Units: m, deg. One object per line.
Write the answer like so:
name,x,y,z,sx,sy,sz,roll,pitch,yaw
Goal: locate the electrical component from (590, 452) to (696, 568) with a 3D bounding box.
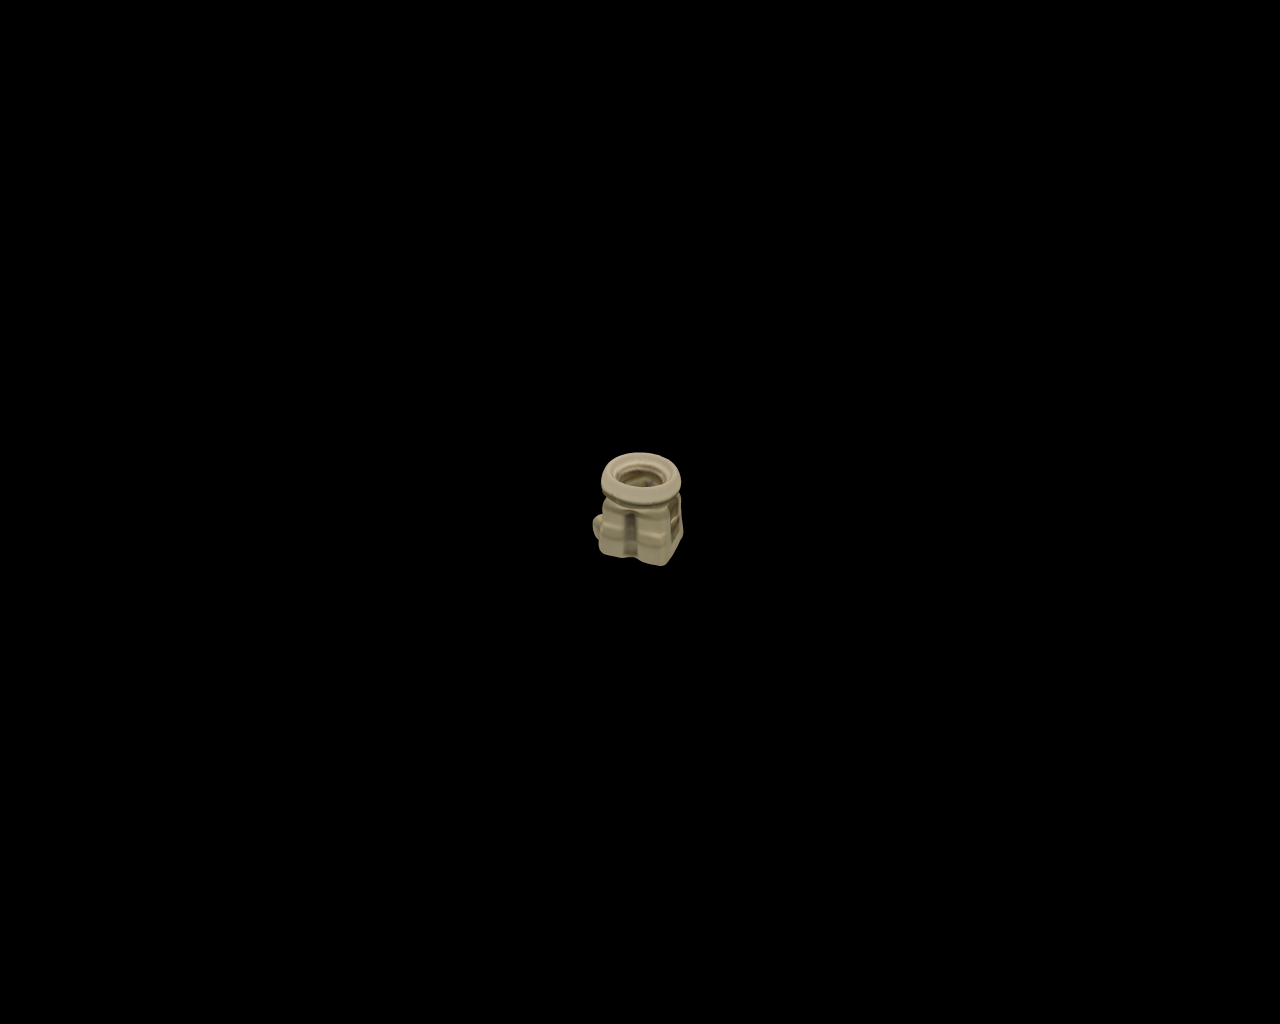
electrical component,0.001,-0.003,0.650,0.066,0.055,0.048,11,36,16
